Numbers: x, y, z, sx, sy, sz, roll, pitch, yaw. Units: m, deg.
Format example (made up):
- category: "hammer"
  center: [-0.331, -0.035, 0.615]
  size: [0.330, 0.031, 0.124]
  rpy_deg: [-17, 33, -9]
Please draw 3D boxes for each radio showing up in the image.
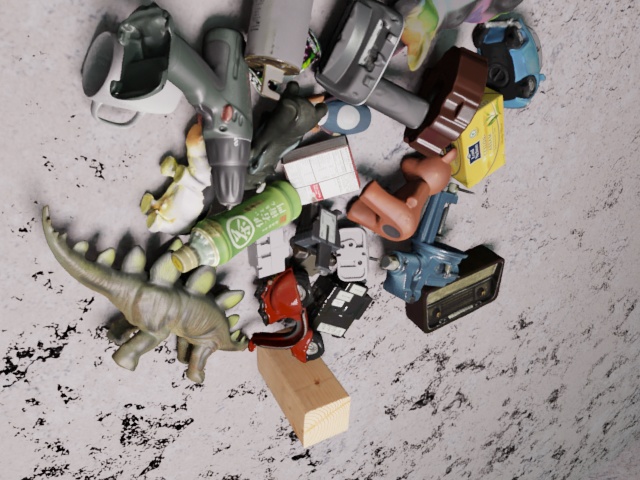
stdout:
- category: "radio"
  center: [0.302, 0.111, 1.209]
  size: [0.230, 0.073, 0.130]
  rpy_deg: [-20, 127, -21]

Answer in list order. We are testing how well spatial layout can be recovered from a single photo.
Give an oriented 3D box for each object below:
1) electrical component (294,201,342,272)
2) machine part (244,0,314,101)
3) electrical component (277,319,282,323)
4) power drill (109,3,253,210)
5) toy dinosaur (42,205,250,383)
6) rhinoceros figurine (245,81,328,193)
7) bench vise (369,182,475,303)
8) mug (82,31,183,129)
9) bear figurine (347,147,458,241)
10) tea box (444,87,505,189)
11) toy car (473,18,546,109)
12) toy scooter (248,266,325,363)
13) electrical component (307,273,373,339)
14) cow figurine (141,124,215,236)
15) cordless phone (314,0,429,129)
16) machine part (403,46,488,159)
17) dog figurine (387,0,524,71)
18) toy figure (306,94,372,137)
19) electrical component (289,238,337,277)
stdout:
- category: "electrical component"
  center: [-0.002, -0.003, 0.917]
  size: [0.074, 0.048, 0.119]
  rpy_deg: [19, 66, -41]
- category: "machine part"
  center: [-0.047, -0.303, 0.686]
  size: [0.079, 0.079, 0.243]
  rpy_deg: [10, 93, -37]
- category: "electrical component"
  center: [-0.061, 0.111, 1.011]
  size: [0.094, 0.021, 0.063]
  rpy_deg: [-46, 132, -1]
- category: "power drill"
  center: [-0.148, -0.167, 0.652]
  size: [0.207, 0.086, 0.232]
  rpy_deg: [16, 75, -59]
- category: "toy dinosaur"
  center: [-0.246, 0.099, 0.836]
  size: [0.198, 0.105, 0.470]
  rpy_deg: [-56, 141, 0]
- category: "rhinoceros figurine"
  center: [-0.065, -0.140, 0.778]
  size: [0.073, 0.112, 0.190]
  rpy_deg: [33, 136, -18]
- category: "bench vise"
  center: [0.209, 0.000, 1.049]
  size: [0.223, 0.129, 0.240]
  rpy_deg: [12, 100, -32]
- category: "mug"
  center: [-0.232, -0.189, 0.674]
  size: [0.107, 0.081, 0.109]
  rpy_deg: [10, 109, -45]
- category: "bear figurine"
  center: [0.156, -0.099, 0.971]
  size: [0.132, 0.120, 0.196]
  rpy_deg: [32, 68, -1]
- category: "tea box"
  center: [0.285, -0.191, 0.999]
  size: [0.098, 0.068, 0.169]
  rpy_deg: [-36, 139, -8]
- category: "toy car"
  center: [0.339, -0.321, 0.948]
  size: [0.103, 0.109, 0.161]
  rpy_deg: [-39, 124, -26]
- category: "toy scooter"
  center: [-0.071, 0.140, 0.953]
  size: [0.135, 0.075, 0.183]
  rpy_deg: [-11, 104, -2]
- category: "electrical component"
  center: [0.035, 0.121, 1.055]
  size: [0.114, 0.058, 0.134]
  rpy_deg: [24, 103, -42]
- category: "cow figurine"
  center: [-0.181, -0.082, 0.780]
  size: [0.098, 0.068, 0.167]
  rpy_deg: [22, 108, -45]
- category: "cordless phone"
  center: [0.098, -0.256, 0.792]
  size: [0.184, 0.089, 0.146]
  rpy_deg: [24, 105, -13]
- category: "machine part"
  center: [0.197, -0.222, 0.864]
  size: [0.056, 0.179, 0.179]
  rpy_deg: [23, 106, -14]
- category: "dog figurine"
  center: [0.199, -0.353, 0.831]
  size: [0.191, 0.109, 0.219]
  rpy_deg: [24, 108, -43]
- category: "toy figure"
  center: [0.007, -0.198, 0.838]
  size: [0.154, 0.058, 0.064]
  rpy_deg: [-1, 80, -31]
- category: "electrical component"
  center: [-0.013, 0.028, 0.978]
  size: [0.102, 0.045, 0.078]
  rpy_deg: [11, 140, -34]
